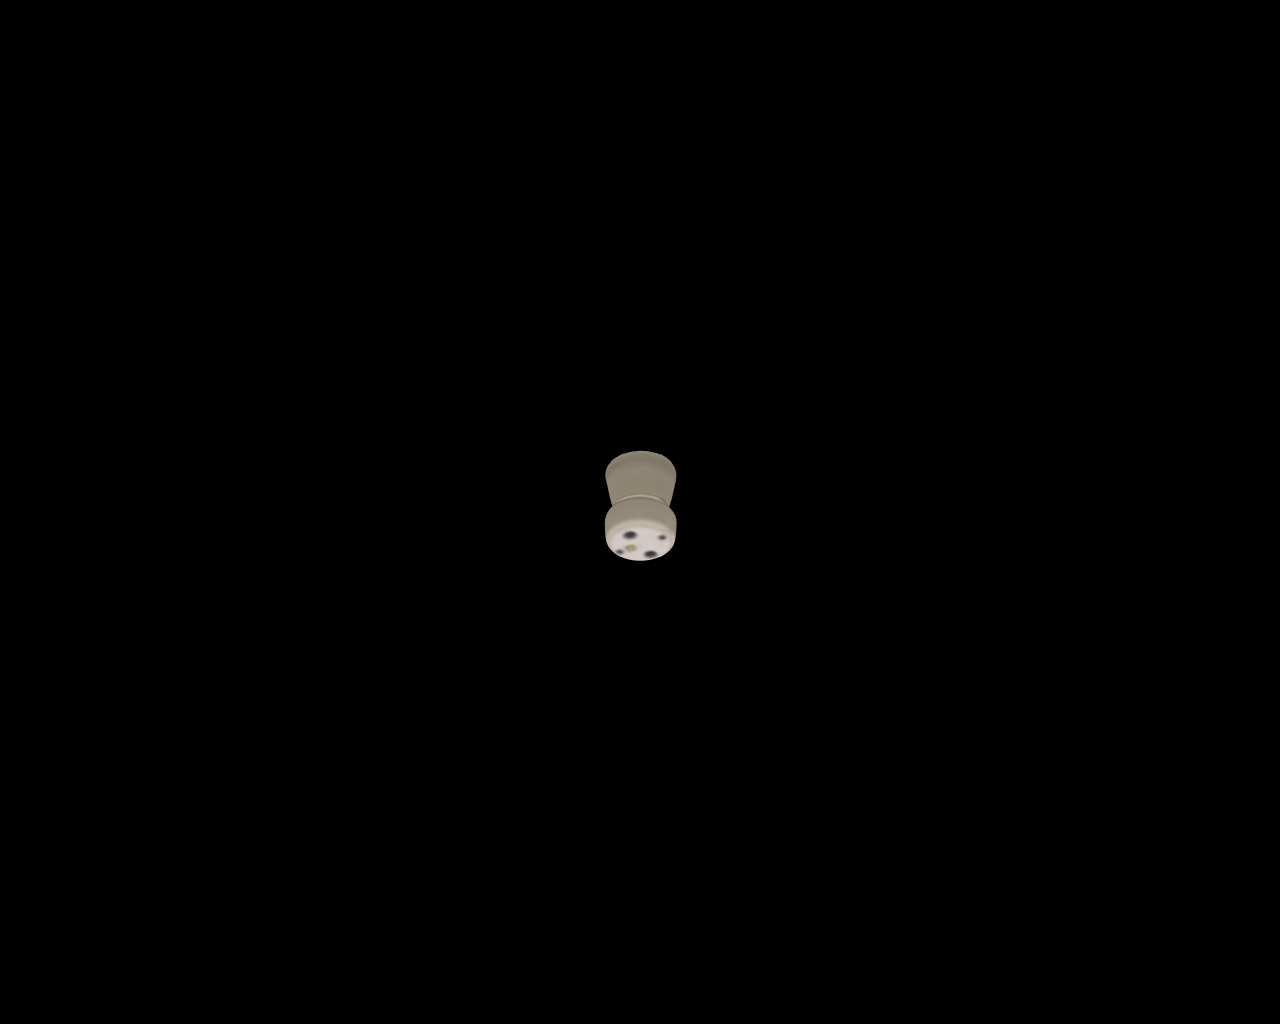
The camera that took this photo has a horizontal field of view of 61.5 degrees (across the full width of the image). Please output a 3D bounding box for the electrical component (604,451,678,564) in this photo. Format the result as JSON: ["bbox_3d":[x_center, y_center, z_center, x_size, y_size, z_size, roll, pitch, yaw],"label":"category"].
[{"bbox_3d":[0.001,-0.003,0.650,0.045,0.055,0.044,0,-36,0],"label":"electrical component"}]
